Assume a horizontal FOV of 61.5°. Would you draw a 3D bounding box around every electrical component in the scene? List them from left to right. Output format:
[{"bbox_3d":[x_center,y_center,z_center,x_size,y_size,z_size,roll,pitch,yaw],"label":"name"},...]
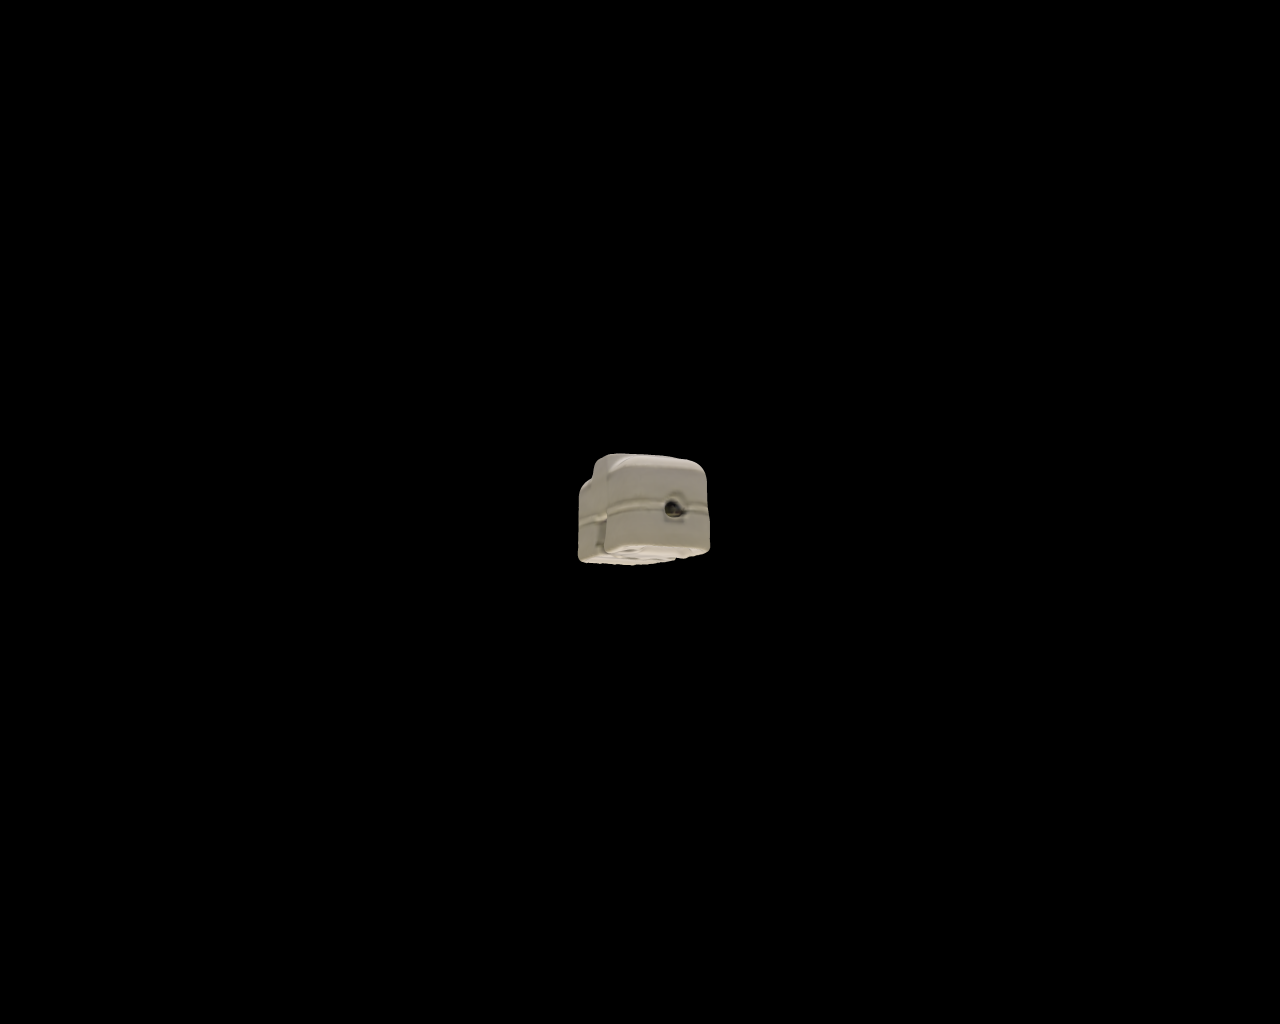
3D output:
[{"bbox_3d":[0.001,-0.003,0.650,0.054,0.059,0.095,4,-10,-23],"label":"electrical component"}]
